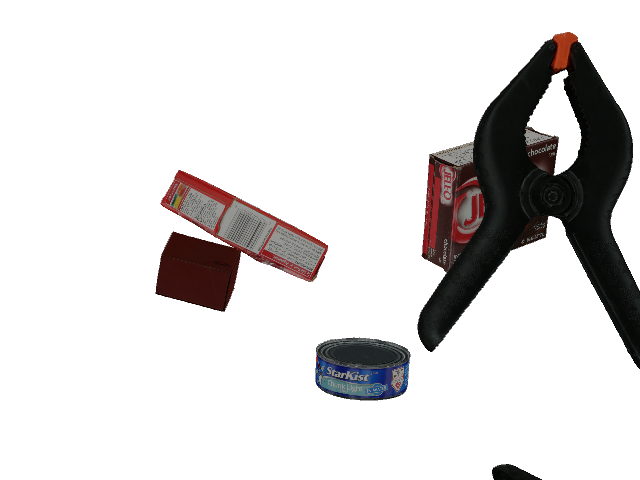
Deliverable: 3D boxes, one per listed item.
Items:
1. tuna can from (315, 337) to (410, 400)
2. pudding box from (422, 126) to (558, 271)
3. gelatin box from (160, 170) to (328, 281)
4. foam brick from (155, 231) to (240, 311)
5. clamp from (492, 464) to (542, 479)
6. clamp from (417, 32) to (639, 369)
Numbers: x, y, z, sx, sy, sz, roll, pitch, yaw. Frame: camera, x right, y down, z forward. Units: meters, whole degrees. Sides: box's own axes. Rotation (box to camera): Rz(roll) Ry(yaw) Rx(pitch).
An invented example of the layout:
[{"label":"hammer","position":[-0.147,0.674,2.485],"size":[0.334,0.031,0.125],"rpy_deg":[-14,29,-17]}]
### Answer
[{"label":"tuna can","position":[0.038,0.116,0.966],"size":[0.086,0.034,0.086],"rpy_deg":[3,11,-1]},{"label":"pudding box","position":[0.133,-0.034,0.839],"size":[0.113,0.090,0.039],"rpy_deg":[-20,35,-35]},{"label":"gelatin box","position":[-0.049,-0.009,0.697],"size":[0.089,0.030,0.073],"rpy_deg":[27,0,-40]},{"label":"foam brick","position":[-0.129,0.033,1.130],"size":[0.078,0.051,0.053],"rpy_deg":[15,31,2]},{"label":"clamp","position":[0.218,0.243,0.830],"size":[0.210,0.036,0.164],"rpy_deg":[0,33,26]},{"label":"clamp","position":[0.105,-0.016,0.541],"size":[0.120,0.171,0.039],"rpy_deg":[-4,-1,-2]}]
